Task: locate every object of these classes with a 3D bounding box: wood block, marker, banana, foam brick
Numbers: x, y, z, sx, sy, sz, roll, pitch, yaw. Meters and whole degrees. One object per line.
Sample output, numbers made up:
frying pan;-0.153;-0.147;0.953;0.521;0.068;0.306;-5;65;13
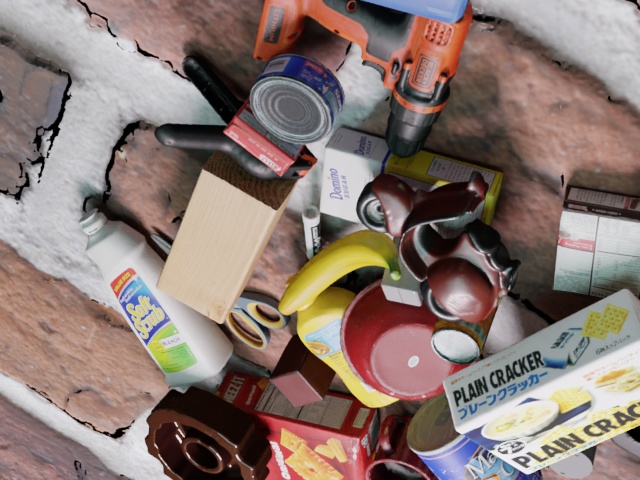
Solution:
wood block;-0.100;-0.015;1.177;0.091;0.090;0.206;29;136;0
marker;-0.008;0.001;1.172;0.020;0.020;0.121;17;152;12
banana;0.021;0.029;1.142;0.037;0.069;0.198;39;145;-21
foam brick;-0.016;0.154;1.293;0.053;0.078;0.051;-23;117;40

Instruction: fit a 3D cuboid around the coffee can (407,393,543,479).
coffee can;0.184;0.257;1.269;0.103;0.102;0.140;-23;116;38

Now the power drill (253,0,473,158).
power drill;0.035;-0.174;0.996;0.187;0.057;0.185;21;135;5

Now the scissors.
scissors;-0.113;0.056;1.297;0.096;0.016;0.201;-19;118;35

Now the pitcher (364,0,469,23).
pitcher;0.021;-0.275;0.874;0.243;0.145;0.149;19;147;4

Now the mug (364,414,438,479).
mug;0.106;0.266;1.329;0.093;0.081;0.117;-13;122;34

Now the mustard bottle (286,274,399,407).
mustard bottle;0.030;0.110;1.245;0.191;0.058;0.096;45;131;-16

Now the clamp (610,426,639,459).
clamp;0.393;0.227;1.186;0.165;0.036;0.210;-21;116;38

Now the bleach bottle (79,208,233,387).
bleach bottle;-0.217;0.068;1.327;0.103;0.068;0.250;-19;116;37

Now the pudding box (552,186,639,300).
pudding box;0.279;0.007;1.049;0.090;0.039;0.113;10;134;17

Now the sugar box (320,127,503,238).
sugar box;0.090;-0.048;1.087;0.176;0.048;0.093;20;137;14

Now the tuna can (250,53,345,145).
tuna can;-0.022;-0.131;1.002;0.086;0.033;0.086;17;142;13

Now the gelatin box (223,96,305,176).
gelatin box;-0.045;-0.116;1.060;0.073;0.089;0.030;37;136;-8

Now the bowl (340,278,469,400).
bowl;0.101;0.120;1.179;0.162;0.055;0.162;1;114;3

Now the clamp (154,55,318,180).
clamp;-0.085;-0.104;1.075;0.171;0.120;0.039;32;143;-9

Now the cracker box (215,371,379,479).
cracker box;-0.028;0.270;1.404;0.214;0.072;0.164;9;132;20
